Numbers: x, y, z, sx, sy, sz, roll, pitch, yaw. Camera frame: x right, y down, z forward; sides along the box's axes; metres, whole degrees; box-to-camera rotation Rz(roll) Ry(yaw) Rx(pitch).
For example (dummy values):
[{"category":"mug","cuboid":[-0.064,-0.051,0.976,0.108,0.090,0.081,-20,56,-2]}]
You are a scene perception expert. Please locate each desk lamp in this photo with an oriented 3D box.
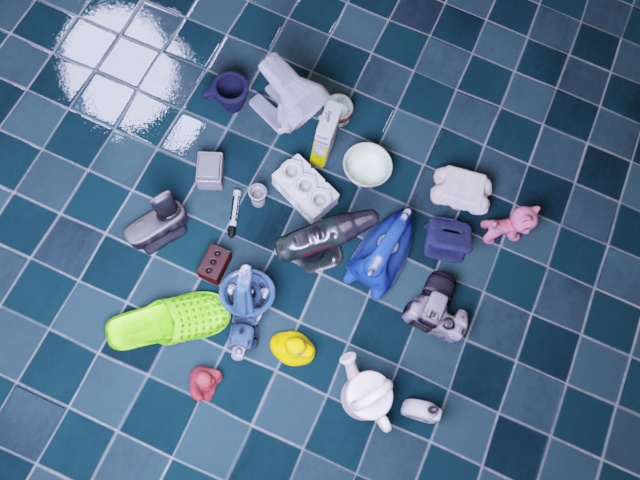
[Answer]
[{"category":"desk lamp","cuboid":[-0.079,-0.342,1.379,0.203,0.213,0.118,44,75,9]}]

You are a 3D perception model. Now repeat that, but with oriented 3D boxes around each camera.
[{"category":"camera","cuboid":[0.278,0.147,1.311,0.143,0.101,0.137,25,72,4]}]

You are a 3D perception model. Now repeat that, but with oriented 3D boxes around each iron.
[{"category":"iron","cuboid":[0.160,0.004,1.326,0.118,0.141,0.258,30,73,6]}]

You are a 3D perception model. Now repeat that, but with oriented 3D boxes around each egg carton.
[{"category":"egg carton","cuboid":[0.349,-0.123,1.418,0.150,0.069,0.107,14,72,0]}]

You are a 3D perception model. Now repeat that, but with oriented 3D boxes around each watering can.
[{"category":"watering can","cuboid":[0.096,0.319,1.194,0.172,0.194,0.101,37,74,8]}]

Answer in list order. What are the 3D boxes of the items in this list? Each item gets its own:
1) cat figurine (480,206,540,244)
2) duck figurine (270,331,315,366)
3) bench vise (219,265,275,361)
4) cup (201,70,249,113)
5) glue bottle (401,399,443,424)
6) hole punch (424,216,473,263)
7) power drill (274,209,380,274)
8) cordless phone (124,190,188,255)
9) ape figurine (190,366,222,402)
[{"category":"cat figurine","cuboid":[0.464,-0.042,1.376,0.128,0.118,0.067,-8,73,-7]},{"category":"duck figurine","cuboid":[-0.060,0.236,1.265,0.104,0.086,0.077,19,72,2]},{"category":"bench vise","cuboid":[-0.149,0.143,1.217,0.121,0.220,0.207,-10,73,-7]},{"category":"cup","cuboid":[-0.234,-0.358,1.434,0.118,0.095,0.091,-16,74,-9]},{"category":"glue bottle","cuboid":[0.222,0.359,1.202,0.078,0.173,0.037,19,72,2]},{"category":"hole punch","cuboid":[0.306,-0.008,1.367,0.108,0.091,0.101,10,72,-1]},{"category":"power drill","cuboid":[0.012,0.005,1.279,0.230,0.208,0.075,-18,74,-9]},{"category":"cordless phone","cuboid":[-0.376,-0.051,1.279,0.148,0.185,0.094,-37,78,-14]},{"category":"ape figurine","cuboid":[-0.248,0.303,1.226,0.078,0.092,0.076,-27,76,-12]}]
